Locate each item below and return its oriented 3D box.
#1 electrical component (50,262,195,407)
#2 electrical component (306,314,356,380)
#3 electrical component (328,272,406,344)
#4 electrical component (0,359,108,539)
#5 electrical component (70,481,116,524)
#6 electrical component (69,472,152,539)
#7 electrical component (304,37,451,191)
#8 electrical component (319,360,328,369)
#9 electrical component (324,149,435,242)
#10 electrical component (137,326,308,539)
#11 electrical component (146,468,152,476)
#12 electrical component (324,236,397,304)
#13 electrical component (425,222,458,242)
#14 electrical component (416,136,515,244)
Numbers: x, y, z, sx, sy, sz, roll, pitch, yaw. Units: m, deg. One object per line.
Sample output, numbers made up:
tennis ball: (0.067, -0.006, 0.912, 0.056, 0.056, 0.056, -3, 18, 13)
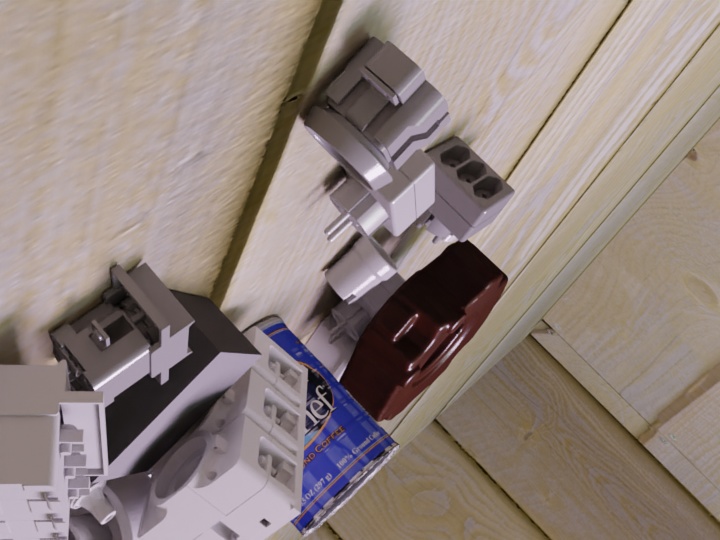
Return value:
electrical component: (-0.124, 0.037, 0.558, 0.064, 0.042, 0.081, -35, 165, -23)
electrical component: (0.003, 0.066, 1.046, 0.113, 0.057, 0.078, -32, 163, -46)
electrical component: (0.001, 0.037, 0.949, 0.076, 0.047, 0.083, -40, 163, -16)
electrical component: (-0.166, 0.095, 0.529, 0.079, 0.063, 0.121, 2, 154, -11)
electrical component: (-0.173, 0.128, 0.655, 0.035, 0.061, 0.035, -42, 168, -11)
electrical component: (-0.182, 0.178, 0.697, 0.108, 0.108, 0.060, -46, 162, 7)
electrical component: (0.008, -0.079, 0.565, 0.057, 0.058, 0.078, -47, 168, -1)
electrical component: (-0.056, 0.111, 0.949, 0.051, 0.080, 0.080, -44, 169, 23)
electrical component: (0.006, -0.046, 0.693, 0.076, 0.047, 0.083, -43, 168, -6)
electrical component: (-0.089, 0.114, 0.709, 0.089, 0.062, 0.150, -39, -157, 19)
electrical component: (-0.156, 0.155, 0.773, 0.040, 0.078, 0.040, -20, 157, -9)
electrical component: (0.000, 0.000, 0.857, 0.046, 0.040, 0.040, -40, 169, 10)
electrical component: (0.086, -0.062, 0.906, 0.065, 0.047, 0.077, -48, 168, 14)
electrical component: (0.069, -0.051, 0.843, 0.047, 0.065, 0.076, -33, 163, -45)
